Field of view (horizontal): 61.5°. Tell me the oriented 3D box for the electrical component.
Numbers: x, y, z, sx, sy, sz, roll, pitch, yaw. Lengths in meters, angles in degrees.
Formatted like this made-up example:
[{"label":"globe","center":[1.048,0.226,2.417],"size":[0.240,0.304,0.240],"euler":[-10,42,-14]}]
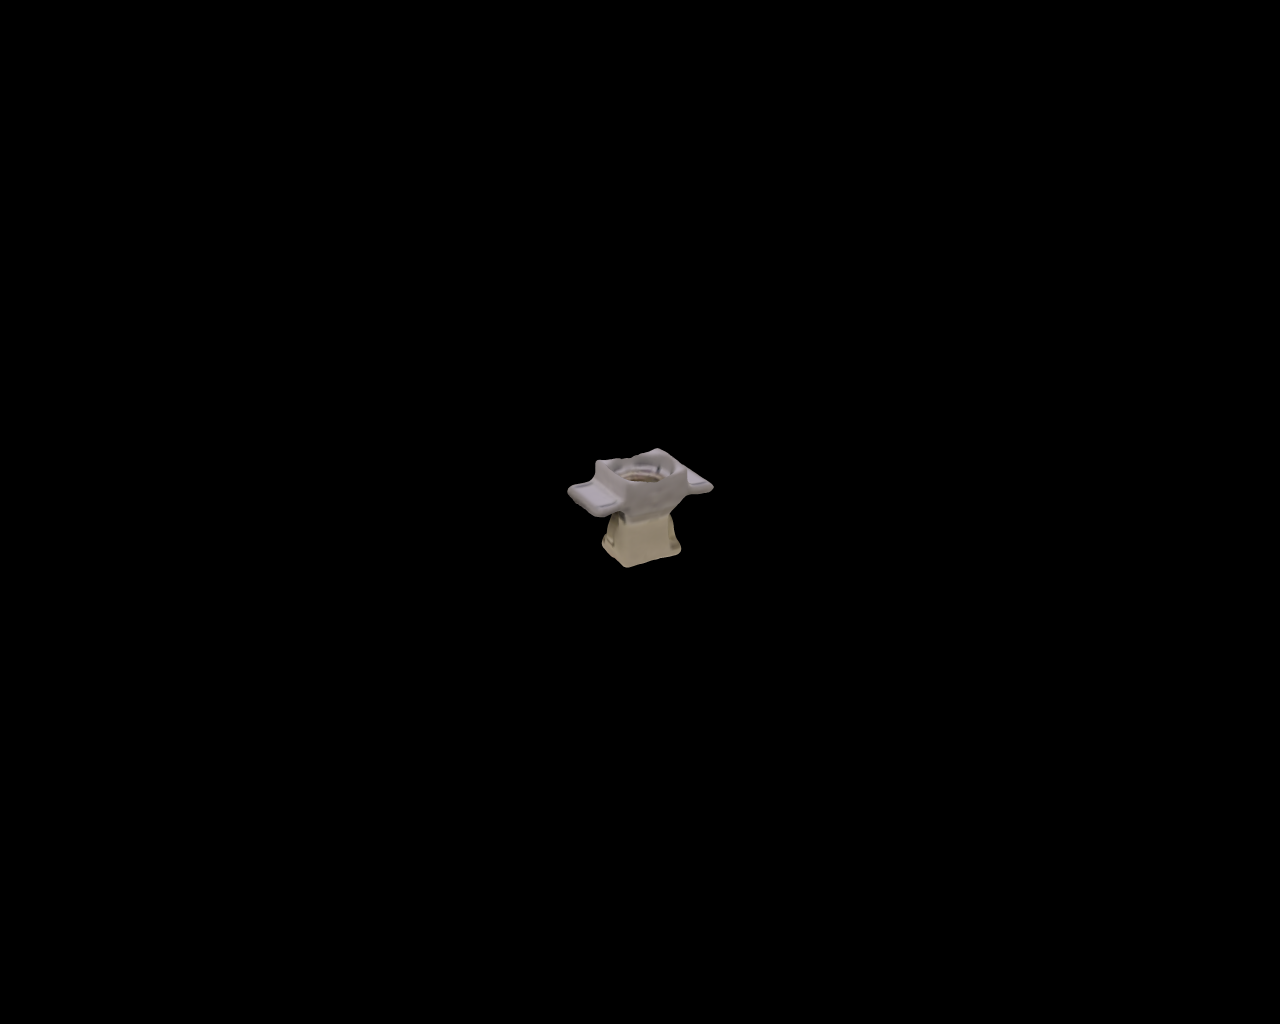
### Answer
[{"label":"electrical component","center":[0.001,-0.003,0.650],"size":[0.081,0.063,0.042],"euler":[-12,28,-25]}]
